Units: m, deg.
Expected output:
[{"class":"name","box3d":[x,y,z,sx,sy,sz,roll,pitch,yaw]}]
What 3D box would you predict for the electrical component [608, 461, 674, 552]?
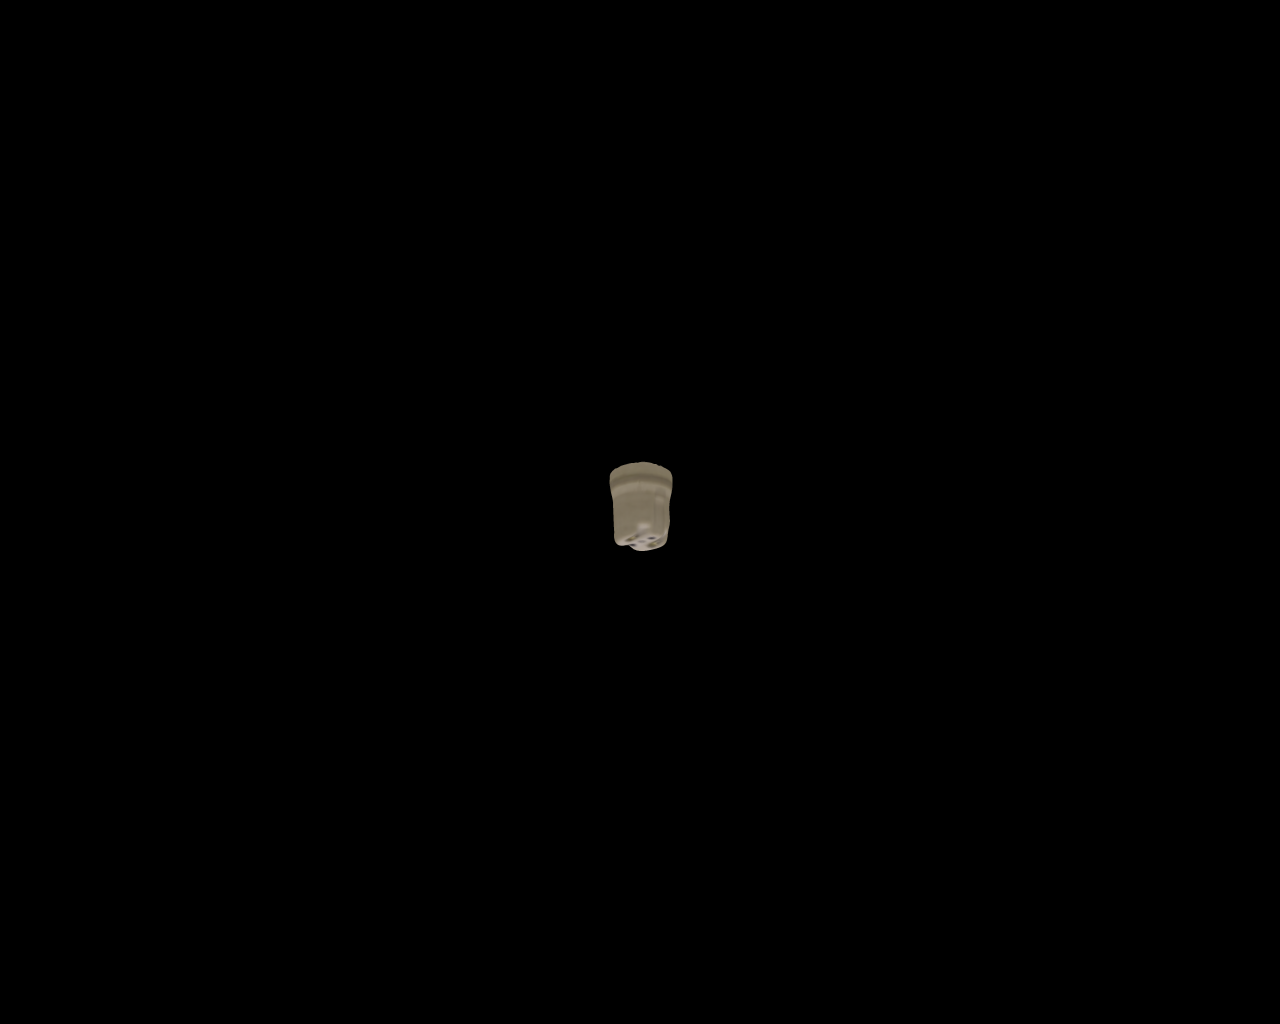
[{"class":"electrical component","box3d":[0.001,-0.003,0.650,0.040,0.046,0.040,0,-19,0]}]
